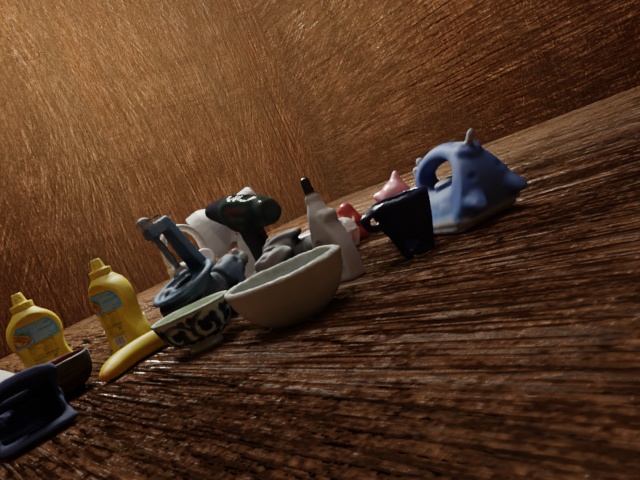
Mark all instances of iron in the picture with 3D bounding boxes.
[{"bbox_3d":[0.209,-0.092,0.941,0.119,0.141,0.257,-26,6,-19],"label":"iron"}]

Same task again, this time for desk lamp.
[{"bbox_3d":[-0.182,-0.003,1.343,0.203,0.213,0.118,-24,6,-8],"label":"desk lamp"}]

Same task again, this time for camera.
[{"bbox_3d":[-0.034,0.027,1.030,0.136,0.101,0.143,-22,6,17],"label":"camera"}]

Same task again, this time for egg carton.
[{"bbox_3d":[0.011,0.004,1.224,0.150,0.069,0.107,-21,6,25],"label":"egg carton"}]

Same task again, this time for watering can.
[{"bbox_3d":[-0.250,0.057,1.154,0.172,0.194,0.101,-19,7,36],"label":"watering can"}]

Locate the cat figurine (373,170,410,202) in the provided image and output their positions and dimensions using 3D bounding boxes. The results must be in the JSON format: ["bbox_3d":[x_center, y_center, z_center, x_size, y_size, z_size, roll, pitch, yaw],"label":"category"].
[{"bbox_3d":[0.172,-0.084,1.140,0.067,0.118,0.127,-28,7,-38],"label":"cat figurine"}]

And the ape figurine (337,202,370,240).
[{"bbox_3d":[0.069,-0.041,1.297,0.076,0.092,0.078,-23,6,7],"label":"ape figurine"}]

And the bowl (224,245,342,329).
[{"bbox_3d":[-0.037,0.071,0.759,0.167,0.075,0.167,-23,5,3],"label":"bowl"}]

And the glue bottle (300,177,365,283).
[{"bbox_3d":[0.009,-0.017,0.893,0.037,0.173,0.078,-28,7,-37],"label":"glue bottle"}]

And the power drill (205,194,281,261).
[{"bbox_3d":[-0.143,0.000,1.177,0.076,0.208,0.229,-28,7,-39],"label":"power drill"}]

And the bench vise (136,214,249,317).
[{"bbox_3d":[-0.226,0.048,1.003,0.121,0.220,0.208,-21,6,26],"label":"bench vise"}]

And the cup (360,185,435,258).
[{"bbox_3d":[0.120,-0.017,0.839,0.118,0.095,0.091,-26,6,-27],"label":"cup"}]

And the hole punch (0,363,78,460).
[{"bbox_3d":[-0.385,0.216,0.731,0.100,0.091,0.109,-18,8,47],"label":"hole punch"}]

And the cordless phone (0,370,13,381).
[{"bbox_3d":[-0.651,0.243,1.103,0.094,0.185,0.147,-25,6,-14],"label":"cordless phone"}]
